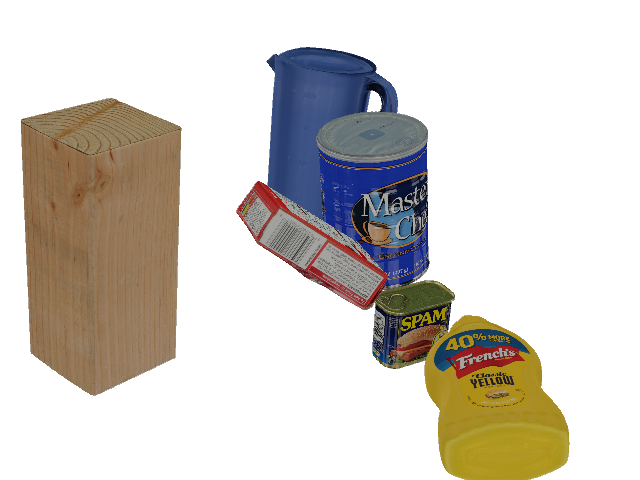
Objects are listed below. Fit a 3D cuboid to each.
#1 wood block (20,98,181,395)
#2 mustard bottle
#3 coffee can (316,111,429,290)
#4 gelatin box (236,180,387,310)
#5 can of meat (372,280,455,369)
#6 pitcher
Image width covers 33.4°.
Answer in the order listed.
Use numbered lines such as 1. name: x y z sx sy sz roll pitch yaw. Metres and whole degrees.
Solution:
1. wood block: -0.174 0.004 0.849 0.090 0.206 0.090 25 33 35
2. mustard bottle: 0.135 0.117 0.873 0.096 0.058 0.191 -6 26 1
3. coffee can: 0.052 -0.038 1.013 0.103 0.140 0.103 -3 29 2
4. gelatin box: -0.006 0.003 0.687 0.089 0.030 0.073 33 6 -21
5. can of meat: 0.115 0.106 1.341 0.101 0.084 0.058 -12 30 -27
6. pitcher: 0.002 -0.125 1.414 0.144 0.243 0.149 -1 24 -20
